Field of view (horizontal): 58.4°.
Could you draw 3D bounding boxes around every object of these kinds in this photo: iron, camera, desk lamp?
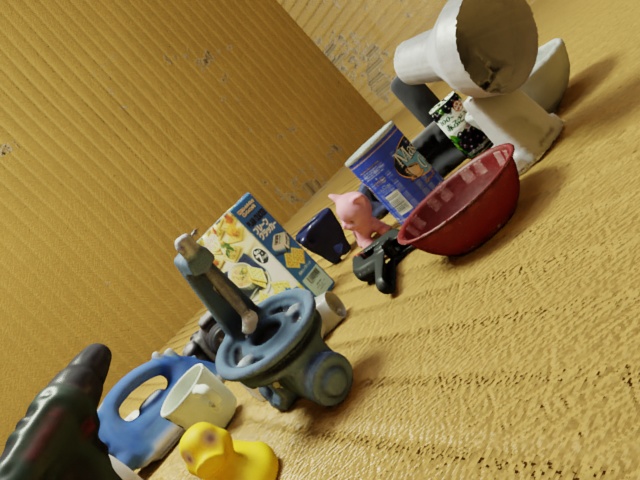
[{"bbox_3d":[-0.281,0.270,0.976,0.118,0.141,0.259,-35,11,50],"label":"iron"},{"bbox_3d":[-0.207,0.200,1.141,0.143,0.101,0.136,-45,7,-12],"label":"camera"},{"bbox_3d":[0.192,-0.181,0.696,0.118,0.213,0.203,-46,8,-16],"label":"desk lamp"}]

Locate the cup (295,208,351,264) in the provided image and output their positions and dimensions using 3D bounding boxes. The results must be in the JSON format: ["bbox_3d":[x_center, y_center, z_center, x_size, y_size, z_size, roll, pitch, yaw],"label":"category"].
[{"bbox_3d":[0.010,0.004,1.103,0.091,0.095,0.118,-39,8,29],"label":"cup"}]

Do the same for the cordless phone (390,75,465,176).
[{"bbox_3d":[0.171,-0.198,1.021,0.147,0.185,0.094,-42,8,14],"label":"cordless phone"}]

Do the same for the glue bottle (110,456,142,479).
[{"bbox_3d":[-0.317,0.314,0.790,0.078,0.173,0.037,-39,9,28],"label":"glue bottle"}]

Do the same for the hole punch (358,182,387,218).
[{"bbox_3d":[0.100,-0.090,1.167,0.101,0.091,0.109,-40,8,25],"label":"hole punch"}]

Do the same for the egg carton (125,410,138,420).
[{"bbox_3d":[-0.361,0.383,1.053,0.150,0.069,0.107,-42,7,11],"label":"egg carton"}]

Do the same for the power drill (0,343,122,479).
[{"bbox_3d":[-0.244,0.247,0.634,0.075,0.208,0.230,-40,8,27],"label":"power drill"}]

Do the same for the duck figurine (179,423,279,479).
[{"bbox_3d":[-0.092,0.205,0.534,0.077,0.086,0.104,-44,7,-6],"label":"duck figurine"}]

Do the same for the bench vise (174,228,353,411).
[{"bbox_3d":[-0.086,0.095,0.601,0.207,0.220,0.122,-35,11,49],"label":"bench vise"}]

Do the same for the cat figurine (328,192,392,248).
[{"bbox_3d":[0.063,-0.044,1.000,0.067,0.118,0.127,-44,7,-1],"label":"cat figurine"}]

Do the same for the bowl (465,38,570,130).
[{"bbox_3d":[0.295,-0.205,0.824,0.167,0.075,0.167,-43,7,7],"label":"bowl"}]
